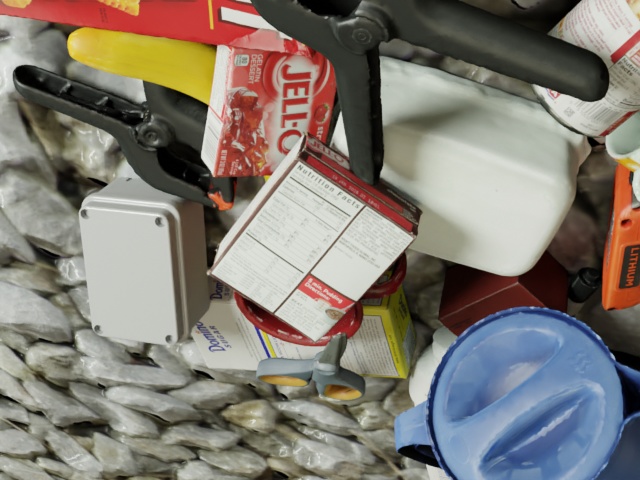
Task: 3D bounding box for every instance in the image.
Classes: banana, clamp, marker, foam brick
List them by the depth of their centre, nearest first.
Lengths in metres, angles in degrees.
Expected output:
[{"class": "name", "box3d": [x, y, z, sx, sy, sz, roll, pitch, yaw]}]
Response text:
[{"class": "clamp", "box3d": [0.036, -0.115, 0.537, 0.165, 0.036, 0.209, -14, 134, 35]}, {"class": "banana", "box3d": [-0.067, -0.088, 0.678, 0.197, 0.069, 0.037, 40, 172, -37]}, {"class": "clamp", "box3d": [-0.123, -0.081, 0.727, 0.120, 0.039, 0.171, -13, 129, 27]}, {"class": "foam brick", "box3d": [0.132, 0.040, 0.767, 0.053, 0.051, 0.078, 40, 134, -23]}, {"class": "marker", "box3d": [0.178, 0.059, 0.798, 0.020, 0.020, 0.121, 19, 139, -3]}]

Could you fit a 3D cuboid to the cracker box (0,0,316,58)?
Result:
[{"class": "cracker box", "box3d": [-0.099, -0.191, 0.572, 0.214, 0.072, 0.164, 9, 139, 8]}]

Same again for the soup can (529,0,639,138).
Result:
[{"class": "soup can", "box3d": [0.168, -0.109, 0.575, 0.068, 0.068, 0.102, 30, 138, -15]}]

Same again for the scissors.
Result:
[{"class": "scissors", "box3d": [-0.013, 0.090, 0.785, 0.096, 0.016, 0.201, 5, 161, 12]}]

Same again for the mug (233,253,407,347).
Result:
[{"class": "mug", "box3d": [0.005, 0.017, 0.761, 0.117, 0.081, 0.093, 0, 137, 20]}]

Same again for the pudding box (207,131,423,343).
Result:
[{"class": "pudding box", "box3d": [-0.004, 0.001, 0.669, 0.090, 0.039, 0.114, 34, 121, -10]}]

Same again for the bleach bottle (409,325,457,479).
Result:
[{"class": "bleach bottle", "box3d": [0.135, 0.163, 0.898, 0.103, 0.068, 0.251, 0, 134, 18]}]

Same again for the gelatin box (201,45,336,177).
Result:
[{"class": "gelatin box", "box3d": [-0.030, -0.083, 0.657, 0.073, 0.030, 0.089, -3, 124, -25]}]

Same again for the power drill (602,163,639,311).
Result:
[{"class": "power drill", "box3d": [0.280, 0.013, 0.685, 0.188, 0.057, 0.184, 3, 134, 12]}]

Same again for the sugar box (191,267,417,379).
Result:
[{"class": "sugar box", "box3d": [-0.018, 0.065, 0.853, 0.176, 0.048, 0.093, 3, 138, 20]}]

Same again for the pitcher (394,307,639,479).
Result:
[{"class": "pitcher", "box3d": [0.174, 0.148, 0.773, 0.149, 0.145, 0.242, 36, 180, 38]}]
